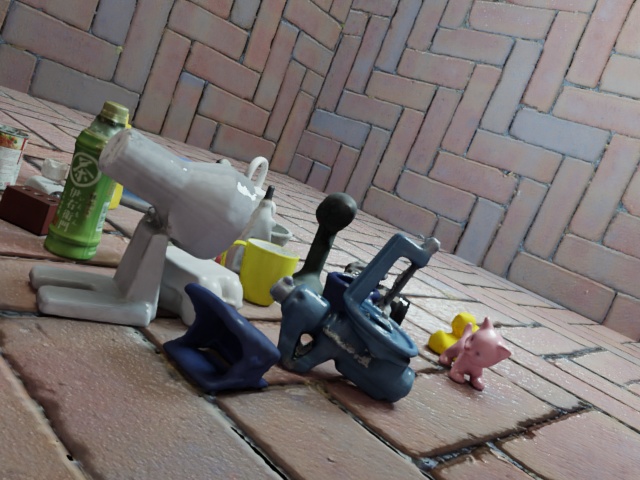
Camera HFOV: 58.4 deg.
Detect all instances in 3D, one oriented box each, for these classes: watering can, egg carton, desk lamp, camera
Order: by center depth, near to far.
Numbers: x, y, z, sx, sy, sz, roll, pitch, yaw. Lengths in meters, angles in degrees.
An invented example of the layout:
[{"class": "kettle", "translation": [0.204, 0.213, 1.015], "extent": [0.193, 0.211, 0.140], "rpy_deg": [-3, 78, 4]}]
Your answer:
[{"class": "desk lamp", "translation": [-0.201, -0.012, 0.676], "extent": [0.204, 0.213, 0.117], "rpy_deg": [15, 11, -39]}, {"class": "egg carton", "translation": [-0.179, 0.059, 0.773], "extent": [0.150, 0.069, 0.107], "rpy_deg": [26, 10, 23]}, {"class": "camera", "translation": [0.096, 0.105, 1.057], "extent": [0.136, 0.101, 0.143], "rpy_deg": [24, 9, 14]}, {"class": "watering can", "translation": [-0.182, -0.112, 1.381], "extent": [0.173, 0.194, 0.101], "rpy_deg": [21, 9, -5]}]

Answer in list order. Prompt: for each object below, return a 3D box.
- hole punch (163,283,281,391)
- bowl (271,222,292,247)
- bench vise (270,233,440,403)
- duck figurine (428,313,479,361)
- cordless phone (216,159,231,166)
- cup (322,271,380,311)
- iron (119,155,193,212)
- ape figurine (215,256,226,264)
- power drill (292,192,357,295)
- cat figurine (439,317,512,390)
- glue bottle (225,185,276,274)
[{"class": "hole punch", "translation": [-0.101, 0.103, 0.629], "extent": [0.108, 0.091, 0.101], "rpy_deg": [29, 12, 39]}, {"class": "bowl", "translation": [-0.148, -0.010, 1.240], "extent": [0.167, 0.075, 0.167], "rpy_deg": [21, 9, -3]}, {"class": "bench vise", "translation": [0.050, 0.079, 0.714], "extent": [0.208, 0.220, 0.121], "rpy_deg": [19, 9, -18]}, {"class": "duck figurine", "translation": [0.257, 0.176, 1.071], "extent": [0.105, 0.086, 0.077], "rpy_deg": [16, 11, -35]}, {"class": "cordless phone", "translation": [-0.192, -0.063, 1.093], "extent": [0.094, 0.185, 0.147], "rpy_deg": [22, 9, 1]}, {"class": "cup", "translation": [0.044, 0.113, 0.905], "extent": [0.092, 0.095, 0.117], "rpy_deg": [18, 10, -23]}, {"class": "iron", "translation": [-0.344, -0.129, 1.262], "extent": [0.259, 0.141, 0.118], "rpy_deg": [17, 10, -27]}, {"class": "ape figurine", "translation": [-0.190, 0.009, 0.974], "extent": [0.076, 0.092, 0.078], "rpy_deg": [26, 10, 24]}, {"class": "power drill", "translation": [0.010, 0.004, 1.104], "extent": [0.076, 0.208, 0.229], "rpy_deg": [21, 9, -8]}, {"class": "cat figurine", "translation": [0.261, 0.180, 0.953], "extent": [0.067, 0.118, 0.127], "rpy_deg": [20, 9, -10]}, {"class": "glue bottle", "translation": [-0.116, -0.020, 1.055], "extent": [0.078, 0.173, 0.037], "rpy_deg": [15, 11, -36]}]
